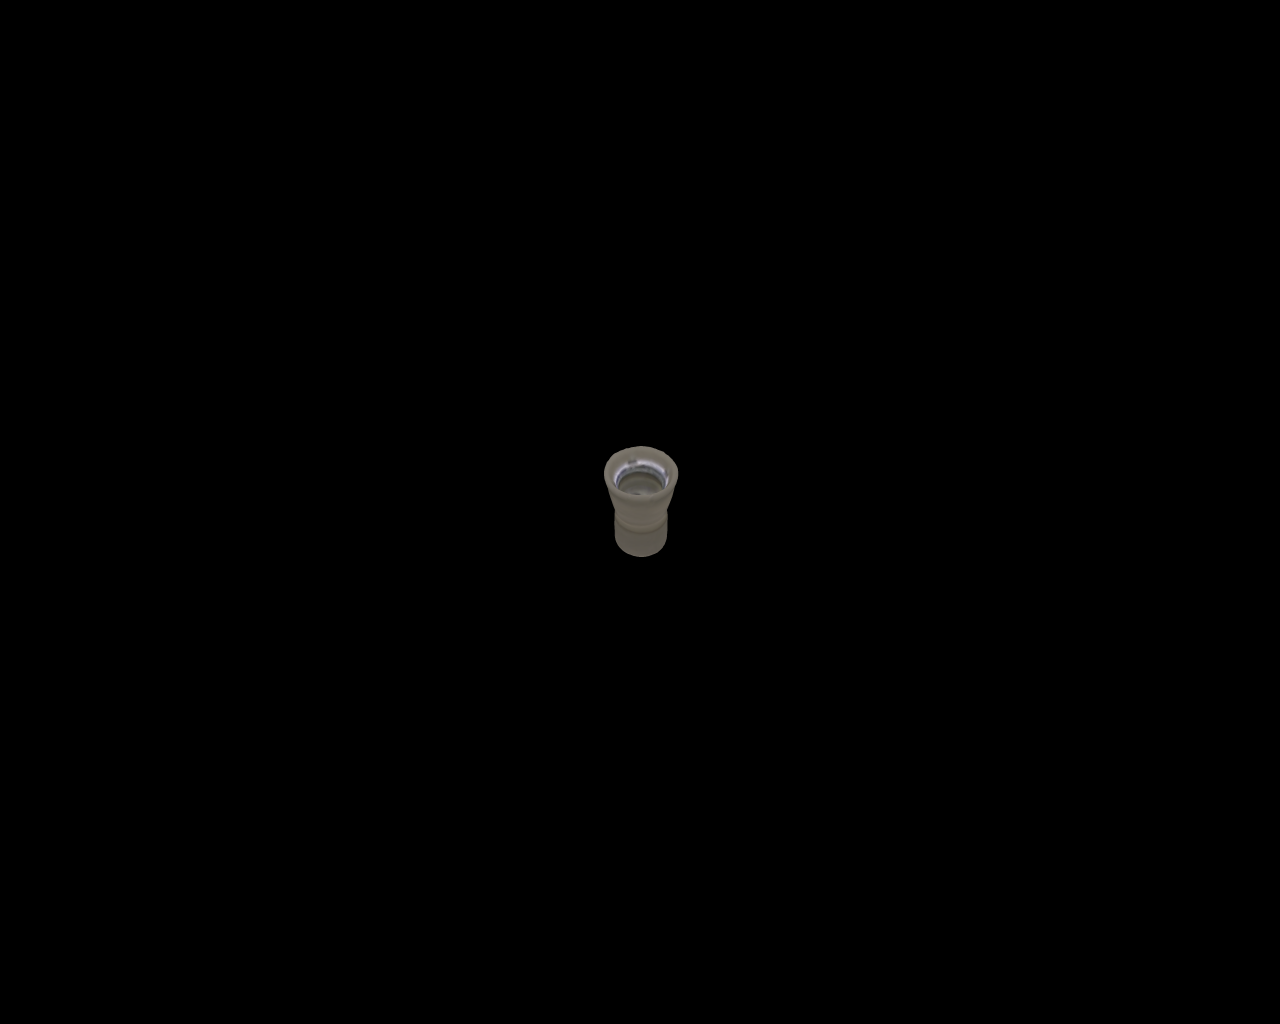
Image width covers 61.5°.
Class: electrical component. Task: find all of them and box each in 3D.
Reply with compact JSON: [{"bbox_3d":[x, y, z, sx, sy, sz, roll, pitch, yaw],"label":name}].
[{"bbox_3d":[0.001,-0.003,0.650,0.044,0.044,0.065,0,-42,0],"label":"electrical component"}]
